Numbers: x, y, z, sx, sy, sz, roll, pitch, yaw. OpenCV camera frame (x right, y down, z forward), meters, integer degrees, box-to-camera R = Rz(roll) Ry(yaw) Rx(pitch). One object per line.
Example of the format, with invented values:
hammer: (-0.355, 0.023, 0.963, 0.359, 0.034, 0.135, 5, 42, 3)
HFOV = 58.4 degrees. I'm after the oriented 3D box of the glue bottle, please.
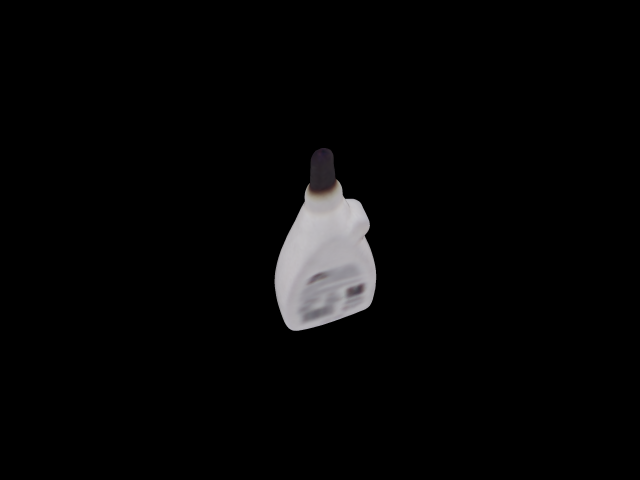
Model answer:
glue bottle: (0.004, 0.001, 0.400, 0.078, 0.173, 0.037, -15, 54, -11)
